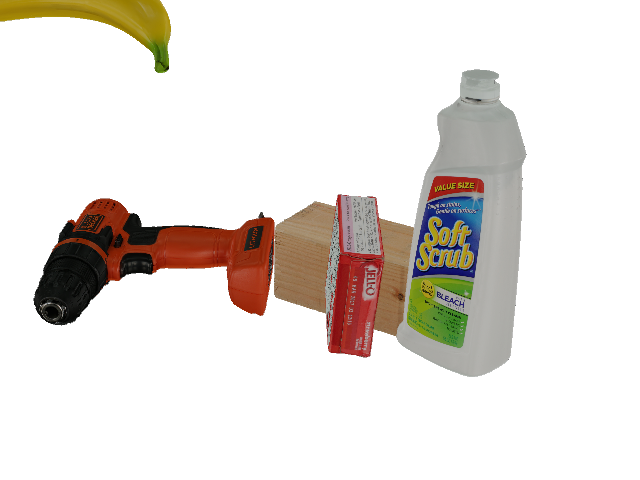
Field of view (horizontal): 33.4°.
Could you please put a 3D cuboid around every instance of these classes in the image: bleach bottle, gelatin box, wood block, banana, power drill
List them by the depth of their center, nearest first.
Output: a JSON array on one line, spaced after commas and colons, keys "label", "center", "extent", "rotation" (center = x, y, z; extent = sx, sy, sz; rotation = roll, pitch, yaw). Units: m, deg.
[{"label": "gelatin box", "center": [0.022, 0.021, 0.694], "extent": [0.030, 0.073, 0.089], "rotation": [5, 27, -4]}, {"label": "banana", "center": [-0.193, -0.182, 0.830], "extent": [0.198, 0.069, 0.037], "rotation": [15, -38, 18]}, {"label": "bleach bottle", "center": [0.117, -0.017, 0.880], "extent": [0.067, 0.251, 0.103], "rotation": [-21, 33, -38]}, {"label": "power drill", "center": [-0.136, 0.021, 0.911], "extent": [0.187, 0.057, 0.184], "rotation": [5, 28, 2]}, {"label": "wood block", "center": [0.060, 0.035, 1.146], "extent": [0.206, 0.091, 0.090], "rotation": [16, 29, 27]}]
